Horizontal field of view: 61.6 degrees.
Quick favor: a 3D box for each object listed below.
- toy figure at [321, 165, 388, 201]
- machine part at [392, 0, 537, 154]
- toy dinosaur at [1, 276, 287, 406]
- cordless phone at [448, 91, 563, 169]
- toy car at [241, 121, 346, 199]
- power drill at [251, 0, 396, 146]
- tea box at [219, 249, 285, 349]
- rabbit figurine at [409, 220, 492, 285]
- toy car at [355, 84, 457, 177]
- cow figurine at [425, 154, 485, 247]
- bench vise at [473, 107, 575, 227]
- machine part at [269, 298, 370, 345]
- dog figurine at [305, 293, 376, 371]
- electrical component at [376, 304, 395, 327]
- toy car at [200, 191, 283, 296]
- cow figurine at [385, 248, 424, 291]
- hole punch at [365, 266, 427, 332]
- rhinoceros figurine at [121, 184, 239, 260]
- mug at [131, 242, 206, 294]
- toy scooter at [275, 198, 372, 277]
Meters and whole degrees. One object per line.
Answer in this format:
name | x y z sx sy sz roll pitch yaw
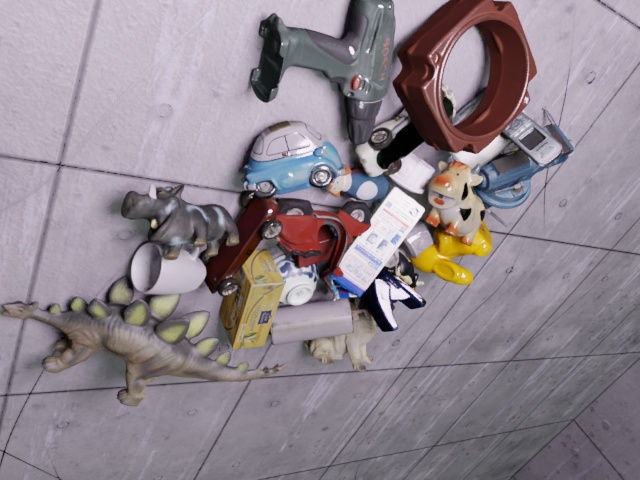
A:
toy figure | 0.049 -0.103 0.935 0.154 0.058 0.064 6 95 -33
machine part | 0.228 -0.250 0.828 0.201 0.087 0.200 -43 125 -6
toy dinosaur | -0.290 0.183 0.924 0.471 0.105 0.198 26 111 -25
cordless phone | 0.315 -0.165 0.938 0.146 0.184 0.088 -40 143 9
toy car | -0.047 -0.131 0.827 0.162 0.109 0.102 -12 113 -6
power drill | 0.011 -0.234 0.768 0.207 0.086 0.231 -3 130 -24
tea box | -0.130 0.111 1.000 0.068 0.098 0.169 -3 132 -28
rabbit figurine | 0.272 0.019 1.135 0.173 0.162 0.121 -32 155 26
toy car | 0.149 -0.184 0.905 0.202 0.056 0.073 -39 132 -7
cow figurine | 0.251 -0.071 0.977 0.194 0.086 0.127 25 91 -57
bench vise | 0.385 -0.128 1.071 0.224 0.129 0.240 -33 163 -19
machine part | -0.020 0.166 1.105 0.243 0.079 0.079 -9 135 -5
dog figurine | 0.056 0.176 1.200 0.172 0.121 0.190 7 93 7
electrical component | 0.142 0.149 1.224 0.021 0.063 0.094 3 128 -39
toy car | -0.132 0.008 0.904 0.053 0.089 0.202 5 128 -51
cow figurine | 0.177 0.075 1.151 0.068 0.098 0.167 -42 138 1
hole punch | 0.133 0.121 1.075 0.092 0.116 0.142 -45 176 -9
rhinoceros figurine | -0.206 -0.031 0.813 0.073 0.112 0.190 -23 161 33
mug | -0.239 0.041 0.888 0.109 0.081 0.107 -55 147 13
toy scooter | -0.002 -0.003 0.933 0.184 0.075 0.135 2 101 -12
